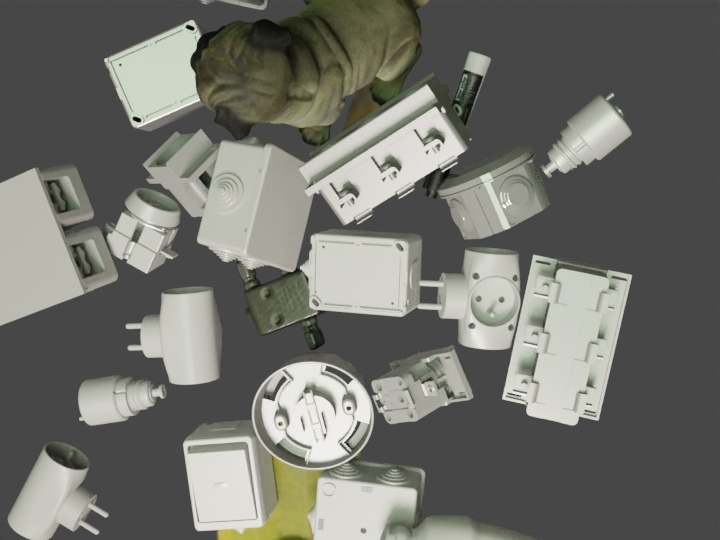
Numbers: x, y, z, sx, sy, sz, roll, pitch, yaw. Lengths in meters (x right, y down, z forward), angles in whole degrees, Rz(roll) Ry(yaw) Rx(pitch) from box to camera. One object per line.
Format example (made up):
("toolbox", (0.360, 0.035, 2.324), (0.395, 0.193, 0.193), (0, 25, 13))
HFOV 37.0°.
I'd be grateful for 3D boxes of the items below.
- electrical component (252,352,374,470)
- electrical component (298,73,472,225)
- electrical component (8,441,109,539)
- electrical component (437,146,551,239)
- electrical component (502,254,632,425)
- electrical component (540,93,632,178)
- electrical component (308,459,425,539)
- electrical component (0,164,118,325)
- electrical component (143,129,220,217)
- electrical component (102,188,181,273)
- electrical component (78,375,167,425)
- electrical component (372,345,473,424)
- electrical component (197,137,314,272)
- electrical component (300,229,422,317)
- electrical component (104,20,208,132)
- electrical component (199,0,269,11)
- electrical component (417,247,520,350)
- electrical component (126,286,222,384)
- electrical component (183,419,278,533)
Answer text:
("electrical component", (-0.037, 0.116, 0.891), (0.099, 0.064, 0.099), (1, 99, 4))
("electrical component", (0.022, -0.092, 0.843), (0.121, 0.078, 0.063), (-31, 103, 20))
("electrical component", (-0.261, 0.205, 0.953), (0.079, 0.043, 0.077), (30, 101, 4))
("electrical component", (0.105, -0.061, 0.840), (0.080, 0.080, 0.051), (-24, 99, 11))
("electrical component", (0.164, 0.056, 0.854), (0.079, 0.063, 0.121), (12, 99, 7))
("electrical component", (0.176, -0.102, 0.842), (0.078, 0.040, 0.040), (-40, 90, 12))
("electrical component", (0.006, 0.211, 0.908), (0.100, 0.048, 0.099), (6, 99, 8))
("electrical component", (-0.306, -0.009, 0.906), (0.186, 0.060, 0.105), (-19, 94, 23))
("electrical component", (-0.135, -0.077, 0.880), (0.042, 0.081, 0.063), (-48, 118, -22))
("electrical component", (-0.181, -0.035, 0.907), (0.066, 0.048, 0.055), (29, 109, 5))
("electrical component", (-0.207, 0.111, 0.933), (0.078, 0.040, 0.040), (-10, 96, 10))
("electrical component", (0.048, 0.094, 0.871), (0.081, 0.064, 0.042), (-18, 94, 53))
("electrical component", (-0.081, -0.051, 0.857), (0.048, 0.100, 0.099), (12, 86, 24))
("electrical component", (0.000, 0.000, 0.878), (0.096, 0.061, 0.061), (4, 98, 17))
("electrical component", (-0.148, -0.160, 0.880), (0.096, 0.061, 0.061), (-23, 93, 3))
("electrical component", (-0.113, -0.263, 0.863), (0.100, 0.048, 0.099), (14, 100, 8))
("electrical component", (0.086, 0.022, 0.867), (0.079, 0.044, 0.077), (3, 98, -7))
("electrical component", (-0.161, 0.056, 0.916), (0.079, 0.044, 0.077), (-3, 97, 9))
("electrical component", (-0.110, 0.182, 0.917), (0.062, 0.061, 0.096), (-6, 97, 10))
